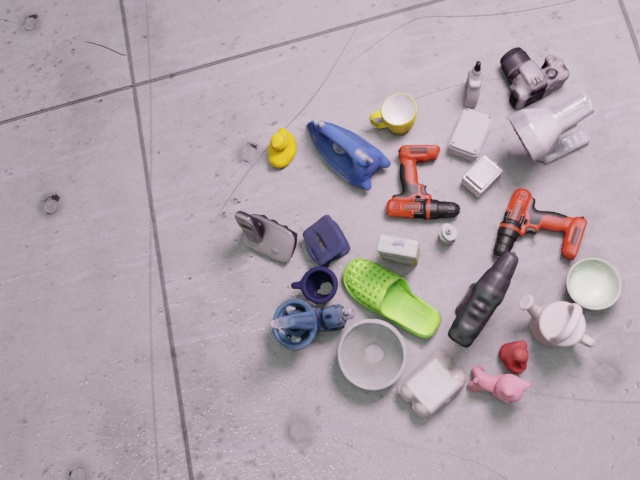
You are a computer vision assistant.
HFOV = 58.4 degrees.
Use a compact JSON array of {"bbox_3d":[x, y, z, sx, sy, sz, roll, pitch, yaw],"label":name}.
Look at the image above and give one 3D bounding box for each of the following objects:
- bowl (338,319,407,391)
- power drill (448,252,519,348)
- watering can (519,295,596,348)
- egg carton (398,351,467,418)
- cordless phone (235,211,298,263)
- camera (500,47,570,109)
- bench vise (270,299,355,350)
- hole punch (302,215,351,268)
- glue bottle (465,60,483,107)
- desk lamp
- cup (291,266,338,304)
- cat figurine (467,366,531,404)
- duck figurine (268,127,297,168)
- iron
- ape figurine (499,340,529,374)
[{"bbox_3d":[0.128,0.276,1.384,0.167,0.075,0.167,-2,80,9],"label":"bowl"},{"bbox_3d":[0.367,0.137,1.301,0.075,0.208,0.230,31,86,14],"label":"power drill"},{"bbox_3d":[0.527,0.185,1.274,0.172,0.194,0.101,10,82,11],"label":"watering can"},{"bbox_3d":[0.266,0.342,1.353,0.150,0.069,0.107,-43,76,0],"label":"egg carton"},{"bbox_3d":[-0.137,-0.015,1.423,0.147,0.185,0.094,22,84,13],"label":"cordless phone"},{"bbox_3d":[0.525,-0.424,1.431,0.143,0.101,0.137,-28,77,4],"label":"camera"},{"bbox_3d":[-0.032,0.180,1.353,0.207,0.220,0.121,-30,76,3],"label":"bench vise"},{"bbox_3d":[0.013,0.005,1.443,0.101,0.091,0.108,-31,76,3],"label":"hole punch"},{"bbox_3d":[0.382,-0.395,1.412,0.037,0.173,0.078,5,81,11],"label":"glue bottle"},{"bbox_3d":[0.541,-0.261,1.341,0.203,0.214,0.118,-27,77,4],"label":"desk lamp"},{"bbox_3d":[-0.008,0.117,1.425,0.117,0.095,0.092,-3,79,9],"label":"cup"},{"bbox_3d":[0.408,0.333,1.306,0.127,0.118,0.067,12,82,11],"label":"cat figurine"},{"bbox_3d":[-0.107,-0.247,1.511,0.077,0.086,0.105,17,83,12],"label":"duck figurine"},{"bbox_3d":[0.051,-0.245,1.456,0.258,0.141,0.119,39,88,14],"label":"iron"},{"bbox_3d":[0.456,0.267,1.323,0.076,0.092,0.078,31,86,13],"label":"ape figurine"}]
